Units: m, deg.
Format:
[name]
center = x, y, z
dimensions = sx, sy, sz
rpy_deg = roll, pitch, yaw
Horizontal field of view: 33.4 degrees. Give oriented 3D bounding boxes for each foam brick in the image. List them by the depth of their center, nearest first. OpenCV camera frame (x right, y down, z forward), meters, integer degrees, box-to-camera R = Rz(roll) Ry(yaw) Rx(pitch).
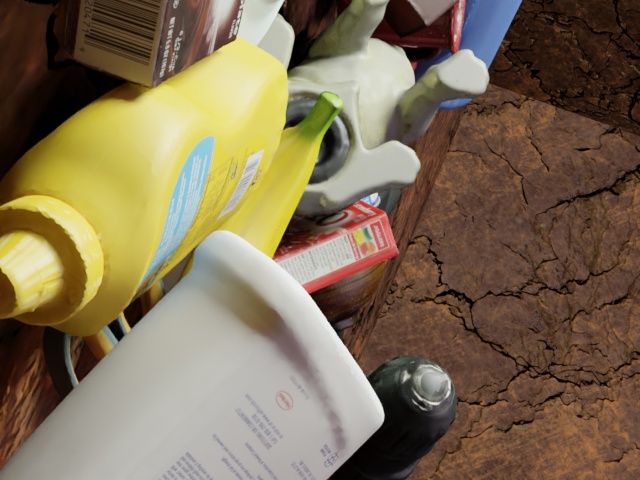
[foam brick]
center = 0.070, -0.170, 0.655
dimensions = 0.078, 0.053, 0.051
rpy_deg = -42, -169, -10

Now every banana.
[banana]
center = -0.046, 0.016, 0.501
dimensions = 0.070, 0.037, 0.197
rpy_deg = 117, -3, -64

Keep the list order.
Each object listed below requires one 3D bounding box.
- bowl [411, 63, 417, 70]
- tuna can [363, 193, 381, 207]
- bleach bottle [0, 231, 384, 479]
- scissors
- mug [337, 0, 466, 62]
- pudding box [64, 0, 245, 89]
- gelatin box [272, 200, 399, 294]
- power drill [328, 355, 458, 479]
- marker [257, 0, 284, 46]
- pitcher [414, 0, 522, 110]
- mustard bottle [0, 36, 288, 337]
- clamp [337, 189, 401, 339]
[bowl]
center = 0.045, -0.147, 0.884
dimensions = 0.162, 0.055, 0.162
rpy_deg = 22, 89, -82
[tuna can]
center = -0.004, -0.032, 0.729
dimensions = 0.086, 0.086, 0.034
rpy_deg = -53, 131, -64
[bleach bottle]
center = -0.093, 0.116, 0.382
dimensions = 0.250, 0.068, 0.102
rpy_deg = -43, 131, -13
[scissors]
center = -0.073, 0.081, 0.526
dimensions = 0.201, 0.016, 0.096
rpy_deg = 59, 34, -49
[mug]
center = 0.059, -0.170, 0.750
dimensions = 0.117, 0.081, 0.093
rpy_deg = 79, 20, -57
[pudding box]
center = -0.047, -0.119, 0.371
dimensions = 0.090, 0.039, 0.114
rpy_deg = -54, 163, -64
[gelatin box]
center = -0.004, 0.001, 0.625
dimensions = 0.089, 0.073, 0.030
rpy_deg = -143, -148, -70
[power drill]
center = -0.020, 0.145, 0.472
dimensions = 0.187, 0.057, 0.185
rpy_deg = -49, 175, -36
[marker]
center = -0.026, -0.131, 0.562
dimensions = 0.020, 0.020, 0.121
rpy_deg = 100, 13, -56
[pitcher]
center = 0.130, -0.238, 0.990
dimensions = 0.149, 0.145, 0.243
rpy_deg = -18, 143, -34
[mustard bottle]
center = -0.071, -0.016, 0.398
dimensions = 0.096, 0.058, 0.191
rpy_deg = -59, 178, 25
[clamp]
center = 0.034, -0.006, 0.875
dimensions = 0.210, 0.036, 0.164
rpy_deg = 91, 21, -70
